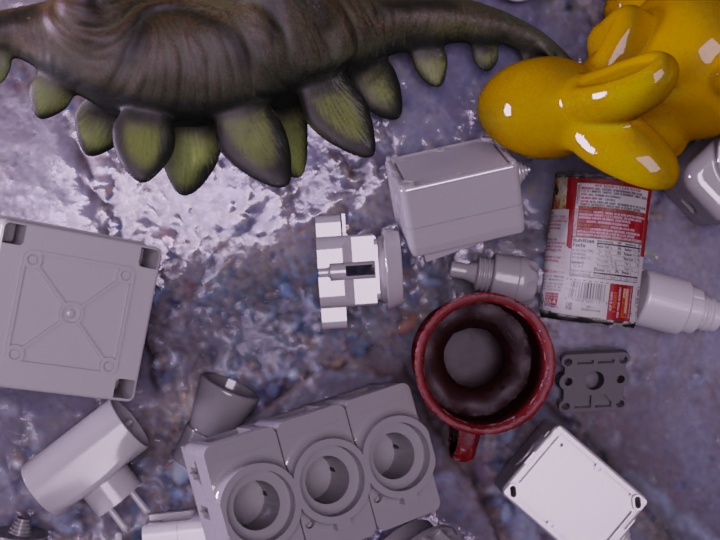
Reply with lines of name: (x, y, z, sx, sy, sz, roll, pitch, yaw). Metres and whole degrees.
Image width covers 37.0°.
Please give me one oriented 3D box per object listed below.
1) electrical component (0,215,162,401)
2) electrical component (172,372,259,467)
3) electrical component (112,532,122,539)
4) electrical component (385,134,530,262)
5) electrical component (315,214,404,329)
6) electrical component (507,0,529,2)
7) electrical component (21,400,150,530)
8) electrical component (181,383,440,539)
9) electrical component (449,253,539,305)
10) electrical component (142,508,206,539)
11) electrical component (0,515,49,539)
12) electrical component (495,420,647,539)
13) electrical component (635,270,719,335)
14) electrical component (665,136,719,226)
electrical component: (-0.199, 0.026, 0.716, 0.109, 0.056, 0.108, 11, 89, -28)
electrical component: (-0.103, 0.109, 0.749, 0.044, 0.044, 0.065, 25, 93, -3)
electrical component: (-0.168, 0.219, 0.732, 0.047, 0.066, 0.076, 3, 90, -3)
electrical component: (0.072, -0.050, 0.743, 0.096, 0.061, 0.061, -13, 117, -3)
electrical component: (0.000, 0.000, 0.746, 0.057, 0.058, 0.078, -4, 90, 0)
electrical component: (0.114, -0.216, 0.753, 0.066, 0.055, 0.048, 2, 90, -3)
electrical component: (-0.178, 0.143, 0.742, 0.077, 0.043, 0.079, -38, 92, -3)
electrical component: (-0.030, 0.138, 0.717, 0.150, 0.062, 0.089, -15, 91, -25)
electrical component: (0.094, 0.004, 0.763, 0.061, 0.035, 0.035, 10, 90, 0)
electrical component: (-0.115, 0.214, 0.743, 0.056, 0.050, 0.089, -6, 90, -3)
electrical component: (-0.241, 0.209, 0.739, 0.043, 0.043, 0.081, 14, 89, -3)
electrical component: (0.150, 0.158, 0.751, 0.096, 0.061, 0.061, 41, 88, 2)
electrical component: (0.229, 0.027, 0.768, 0.078, 0.040, 0.040, 15, 89, -4)
electrical component: (0.269, -0.078, 0.761, 0.095, 0.059, 0.053, -44, 93, -2)
